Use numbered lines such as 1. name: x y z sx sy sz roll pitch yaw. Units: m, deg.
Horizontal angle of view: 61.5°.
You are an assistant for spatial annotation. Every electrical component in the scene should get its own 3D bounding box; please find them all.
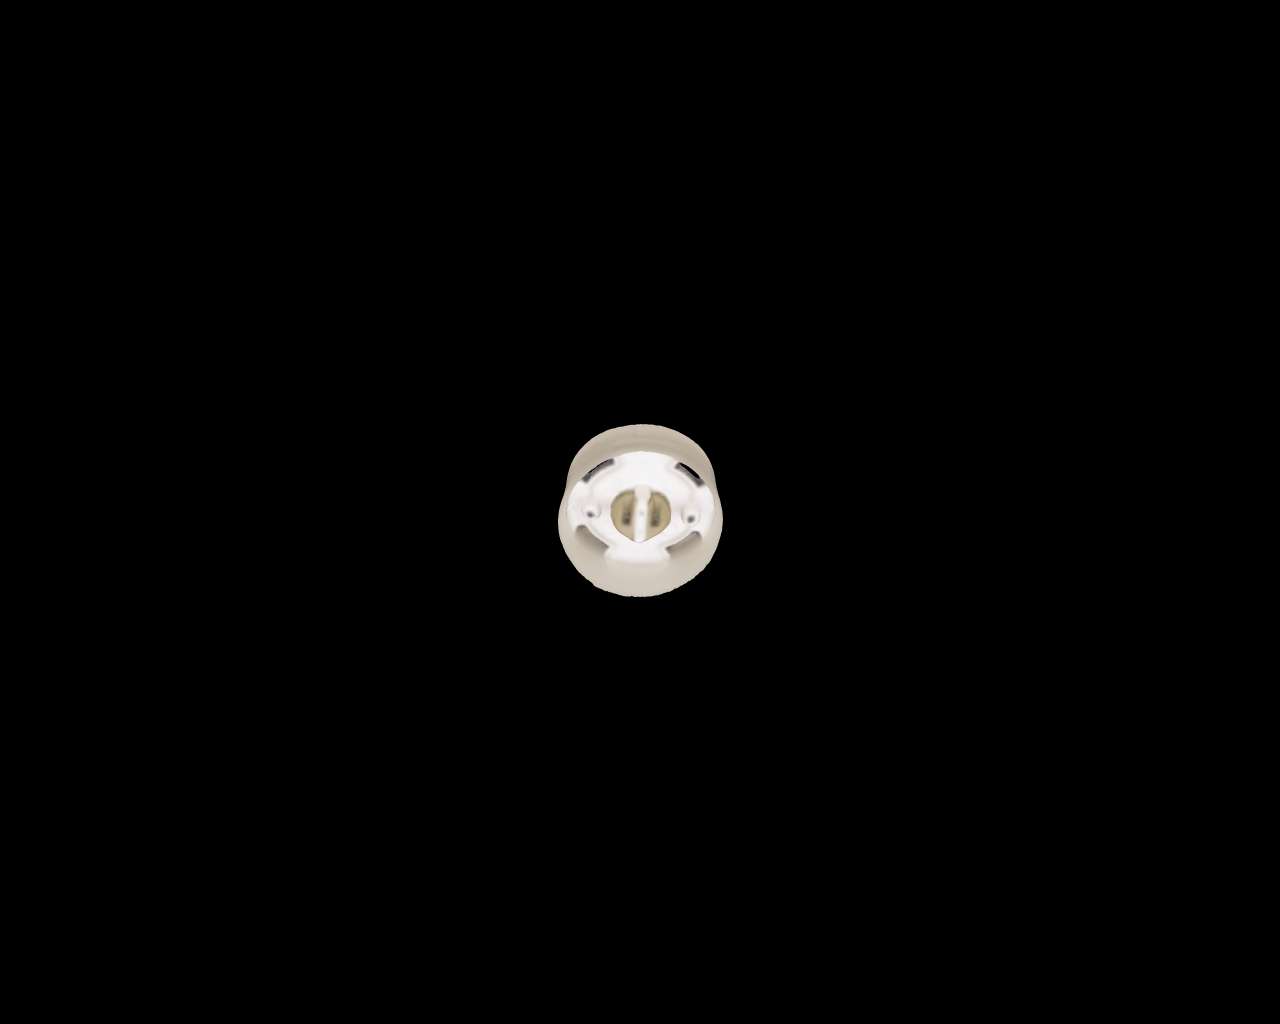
1. electrical component: 0.001 -0.003 0.650 0.099 0.099 0.064 0 42 0
